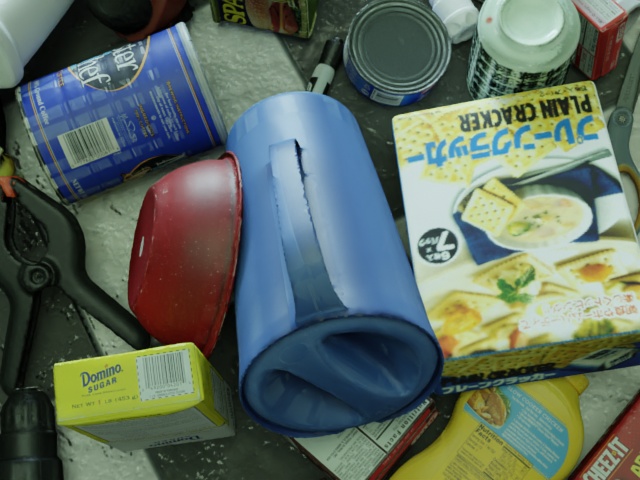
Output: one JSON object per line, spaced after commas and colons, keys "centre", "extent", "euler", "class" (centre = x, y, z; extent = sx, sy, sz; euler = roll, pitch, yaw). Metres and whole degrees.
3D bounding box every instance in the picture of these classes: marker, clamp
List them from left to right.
{"centre": [-0.202, 0.030, 0.824], "extent": [0.120, 0.039, 0.171], "euler": [-11, 96, -7], "class": "clamp"}
{"centre": [-0.007, -0.115, 0.885], "extent": [0.020, 0.020, 0.121], "euler": [21, 76, 9], "class": "marker"}

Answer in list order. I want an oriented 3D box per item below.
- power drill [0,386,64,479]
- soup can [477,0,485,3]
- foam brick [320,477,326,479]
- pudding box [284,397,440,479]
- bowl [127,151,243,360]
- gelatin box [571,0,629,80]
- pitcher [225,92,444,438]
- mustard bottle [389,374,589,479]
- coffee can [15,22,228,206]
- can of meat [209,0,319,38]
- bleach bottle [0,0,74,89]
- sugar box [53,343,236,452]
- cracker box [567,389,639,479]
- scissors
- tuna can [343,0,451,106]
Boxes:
{"centre": [-0.281, 0.206, 0.785], "extent": [0.187, 0.057, 0.184], "euler": [-5, 75, 1], "class": "power drill"}
{"centre": [0.149, -0.245, 0.870], "extent": [0.068, 0.102, 0.068], "euler": [-1, 74, 2], "class": "soup can"}
{"centre": [-0.020, 0.211, 0.773], "extent": [0.078, 0.053, 0.051], "euler": [-23, 74, -4], "class": "foam brick"}
{"centre": [0.018, 0.125, 0.793], "extent": [0.114, 0.039, 0.090], "euler": [37, 77, 25], "class": "pudding box"}
{"centre": [-0.104, 0.010, 0.776], "extent": [0.055, 0.162, 0.162], "euler": [10, 73, -17], "class": "bowl"}
{"centre": [0.205, -0.181, 0.858], "extent": [0.030, 0.073, 0.089], "euler": [-36, 66, -8], "class": "gelatin box"}
{"centre": [-0.005, 0.001, 0.750], "extent": [0.144, 0.149, 0.243], "euler": [16, 41, -28], "class": "pitcher"}
{"centre": [0.135, 0.150, 0.780], "extent": [0.096, 0.058, 0.191], "euler": [39, 80, 13], "class": "mustard bottle"}
{"centre": [-0.154, -0.099, 0.845], "extent": [0.140, 0.103, 0.103], "euler": [-22, 74, -3], "class": "coffee can"}
{"centre": [-0.044, -0.212, 0.873], "extent": [0.084, 0.102, 0.057], "euler": [13, 74, 4], "class": "can of meat"}
{"centre": [-0.226, -0.231, 0.877], "extent": [0.103, 0.068, 0.250], "euler": [11, 52, 26], "class": "bleach bottle"}
{"centre": [-0.116, 0.113, 0.743], "extent": [0.093, 0.176, 0.048], "euler": [-8, 75, 0], "class": "sugar box"}
{"centre": [0.273, 0.222, 0.745], "extent": [0.214, 0.072, 0.164], "euler": [40, 79, 14], "class": "cracker box"}
{"centre": [0.225, -0.090, 0.867], "extent": [0.096, 0.016, 0.202], "euler": [3, 74, 4], "class": "scissors"}
{"centre": [0.062, -0.154, 0.877], "extent": [0.086, 0.034, 0.086], "euler": [2, 76, -7], "class": "tuna can"}
